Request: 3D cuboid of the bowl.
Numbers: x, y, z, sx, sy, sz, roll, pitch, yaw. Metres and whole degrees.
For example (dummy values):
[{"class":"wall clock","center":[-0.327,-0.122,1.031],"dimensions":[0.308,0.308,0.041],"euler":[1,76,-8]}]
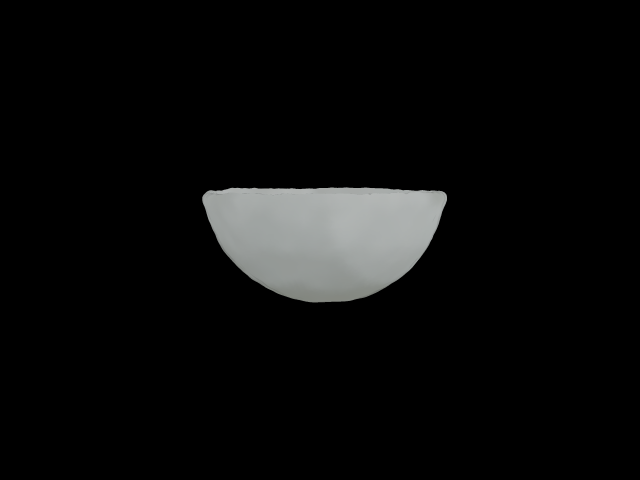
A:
[{"class":"bowl","center":[0.004,0.001,0.400],"dimensions":[0.167,0.075,0.167],"euler":[0,6,0]}]
